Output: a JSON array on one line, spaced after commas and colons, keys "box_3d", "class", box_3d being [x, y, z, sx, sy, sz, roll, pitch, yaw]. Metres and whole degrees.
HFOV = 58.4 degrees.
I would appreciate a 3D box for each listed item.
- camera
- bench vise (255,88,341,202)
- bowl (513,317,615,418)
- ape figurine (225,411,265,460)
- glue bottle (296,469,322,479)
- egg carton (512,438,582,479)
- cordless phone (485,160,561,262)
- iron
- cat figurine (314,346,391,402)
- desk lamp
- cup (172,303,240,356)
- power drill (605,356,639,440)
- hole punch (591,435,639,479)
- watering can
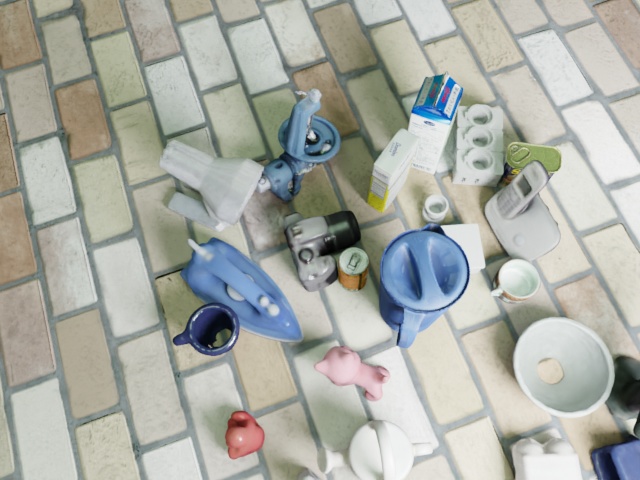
[{"box_3d": [0.010, 0.004, 1.064, 0.137, 0.101, 0.143, -18, 70, -5], "class": "camera"}, {"box_3d": [-0.036, -0.171, 1.067, 0.121, 0.220, 0.207, 23, 72, 10], "class": "bench vise"}, {"box_3d": [0.407, 0.222, 0.985, 0.167, 0.075, 0.167, 0, 69, 2], "class": "bowl"}, {"box_3d": [-0.133, 0.326, 0.952, 0.076, 0.092, 0.078, 22, 72, 10], "class": "ape figurine"}, {"box_3d": [-0.007, 0.391, 0.881, 0.078, 0.173, 0.037, 40, 76, 15], "class": "glue bottle"}, {"box_3d": [0.368, 0.398, 0.923, 0.107, 0.069, 0.150, -3, 69, 1], "class": "egg carton"}, {"box_3d": [0.379, -0.051, 1.029, 0.094, 0.185, 0.147, -26, 71, -7], "class": "cordless phone"}, {"box_3d": [-0.134, 0.088, 1.015, 0.258, 0.141, 0.119, 35, 74, 13], "class": "iron"}, {"box_3d": [0.057, 0.221, 0.973, 0.127, 0.118, 0.067, 19, 71, 9], "class": "cat figurine"}, {"box_3d": [-0.199, -0.095, 1.047, 0.203, 0.213, 0.118, 22, 72, 10], "class": "desk lamp"}, {"box_3d": [-0.193, 0.170, 1.011, 0.118, 0.095, 0.091, -18, 70, -5], "class": "cup"}, {"box_3d": [0.540, 0.219, 0.911, 0.075, 0.208, 0.230, 25, 72, 11], "class": "power drill"}, {"box_3d": [0.508, 0.373, 0.917, 0.101, 0.091, 0.108, -13, 70, -3], "class": "hole punch"}, {"box_3d": [0.087, 0.335, 0.888, 0.173, 0.194, 0.101, -27, 71, -8], "class": "watering can"}]
